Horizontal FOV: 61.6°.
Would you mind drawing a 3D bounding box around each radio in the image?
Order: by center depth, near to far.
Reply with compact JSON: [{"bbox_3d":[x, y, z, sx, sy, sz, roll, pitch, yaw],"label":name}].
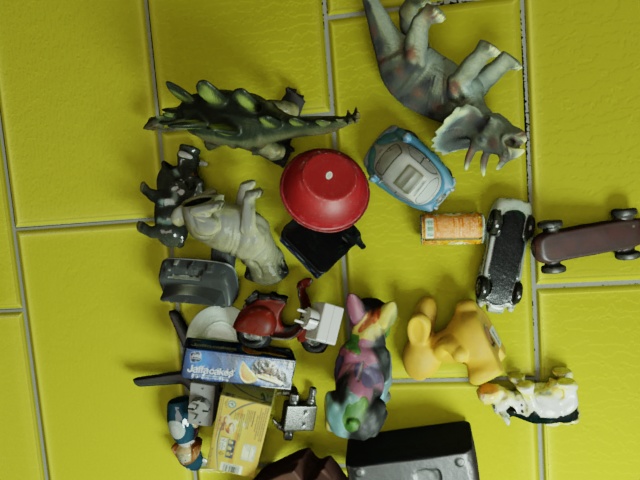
[{"bbox_3d":[0.161,0.389,0.946,0.230,0.131,0.073,-13,92,10],"label":"radio"}]

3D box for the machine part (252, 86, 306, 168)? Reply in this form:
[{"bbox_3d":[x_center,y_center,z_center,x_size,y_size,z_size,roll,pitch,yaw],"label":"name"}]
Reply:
[{"bbox_3d":[-0.068,-0.205,0.968,0.084,0.039,0.138,25,101,14],"label":"machine part"}]

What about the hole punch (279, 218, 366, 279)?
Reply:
[{"bbox_3d":[-0.002,-0.003,0.963,0.116,0.092,0.142,-43,84,-16],"label":"hole punch"}]

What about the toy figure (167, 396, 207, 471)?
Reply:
[{"bbox_3d":[-0.264,0.385,1.053,0.064,0.058,0.154,-3,99,48],"label":"toy figure"}]

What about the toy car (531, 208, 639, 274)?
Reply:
[{"bbox_3d":[0.445,-0.001,0.891,0.202,0.053,0.089,-11,94,-9],"label":"toy car"}]

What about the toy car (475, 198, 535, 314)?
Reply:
[{"bbox_3d":[0.317,0.028,0.924,0.074,0.056,0.201,8,98,2],"label":"toy car"}]

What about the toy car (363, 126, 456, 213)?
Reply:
[{"bbox_3d":[0.147,-0.111,0.905,0.162,0.103,0.109,42,113,2],"label":"toy car"}]

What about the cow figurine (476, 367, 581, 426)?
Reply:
[{"bbox_3d":[0.364,0.283,0.939,0.167,0.068,0.098,-10,101,11],"label":"cow figurine"}]

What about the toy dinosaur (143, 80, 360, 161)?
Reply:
[{"bbox_3d":[-0.124,-0.189,0.859,0.472,0.198,0.105,5,93,29],"label":"toy dinosaur"}]

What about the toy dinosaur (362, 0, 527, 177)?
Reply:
[{"bbox_3d":[0.178,-0.271,0.885,0.405,0.131,0.192,40,116,14],"label":"toy dinosaur"}]

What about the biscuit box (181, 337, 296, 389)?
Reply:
[{"bbox_3d":[-0.148,0.224,0.980,0.203,0.063,0.059,9,98,-14],"label":"biscuit box"}]

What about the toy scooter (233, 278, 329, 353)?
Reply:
[{"bbox_3d":[-0.067,0.131,0.984,0.184,0.075,0.135,5,97,5],"label":"toy scooter"}]

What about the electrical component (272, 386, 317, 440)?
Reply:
[{"bbox_3d":[-0.048,0.325,1.019,0.078,0.045,0.102,0,100,-20],"label":"electrical component"}]

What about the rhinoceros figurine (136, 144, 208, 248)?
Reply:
[{"bbox_3d":[-0.264,-0.081,0.978,0.112,0.073,0.190,6,81,24],"label":"rhinoceros figurine"}]

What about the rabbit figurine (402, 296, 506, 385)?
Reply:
[{"bbox_3d":[0.212,0.184,0.929,0.173,0.122,0.162,-31,97,30],"label":"rabbit figurine"}]

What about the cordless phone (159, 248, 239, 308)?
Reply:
[{"bbox_3d":[-0.223,0.031,1.006,0.147,0.088,0.184,5,85,10],"label":"cordless phone"}]

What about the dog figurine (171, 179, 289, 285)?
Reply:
[{"bbox_3d":[-0.153,0.008,0.940,0.172,0.121,0.190,-11,110,-1],"label":"dog figurine"}]

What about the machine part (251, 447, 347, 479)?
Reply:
[{"bbox_3d":[-0.026,0.500,0.989,0.201,0.087,0.201,-35,88,28],"label":"machine part"}]

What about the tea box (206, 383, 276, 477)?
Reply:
[{"bbox_3d":[-0.147,0.347,1.003,0.098,0.068,0.169,15,109,-3],"label":"tea box"}]

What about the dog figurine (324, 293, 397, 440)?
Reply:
[{"bbox_3d":[0.074,0.203,0.923,0.109,0.191,0.219,9,113,14],"label":"dog figurine"}]
